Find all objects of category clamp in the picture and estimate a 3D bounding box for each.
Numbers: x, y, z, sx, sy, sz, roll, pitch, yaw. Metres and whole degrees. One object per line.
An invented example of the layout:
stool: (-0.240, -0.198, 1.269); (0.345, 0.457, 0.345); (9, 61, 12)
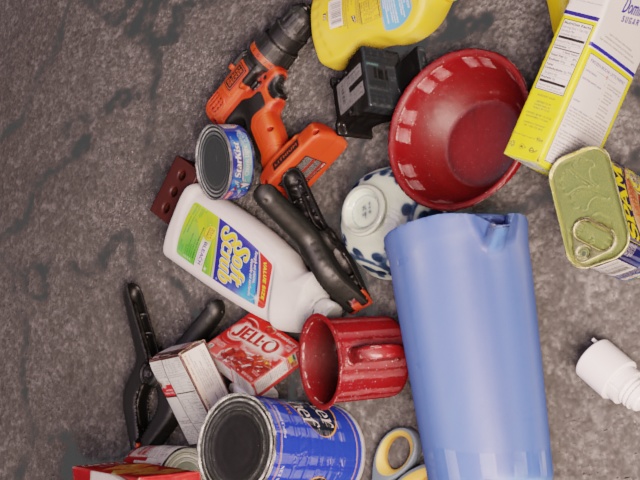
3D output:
clamp: (-0.007, 0.001, 1.094); (0.039, 0.120, 0.171); (-36, 83, 25)
clamp: (-0.184, 0.155, 1.263); (0.165, 0.036, 0.210); (-1, 80, 39)

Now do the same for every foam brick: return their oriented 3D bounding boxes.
foam brick: (-0.158, -0.053, 1.287); (0.053, 0.051, 0.078); (34, 101, 41)

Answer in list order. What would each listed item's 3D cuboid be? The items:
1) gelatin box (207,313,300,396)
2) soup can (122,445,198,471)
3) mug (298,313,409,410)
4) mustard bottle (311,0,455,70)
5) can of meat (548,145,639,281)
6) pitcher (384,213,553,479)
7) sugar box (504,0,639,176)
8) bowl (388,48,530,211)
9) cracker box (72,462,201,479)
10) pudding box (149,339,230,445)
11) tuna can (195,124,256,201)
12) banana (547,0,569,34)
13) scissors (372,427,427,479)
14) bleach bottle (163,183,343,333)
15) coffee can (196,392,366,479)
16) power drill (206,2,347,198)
gelatin box: (-0.072, 0.123, 1.154); (0.073, 0.030, 0.089); (-35, 44, -26)
soup can: (-0.172, 0.263, 1.188); (0.102, 0.068, 0.068); (-14, 69, 53)
mug: (0.040, 0.113, 1.033); (0.117, 0.081, 0.093); (-31, 64, 61)
mustard bottle: (0.080, -0.252, 1.132); (0.192, 0.058, 0.096); (-14, 70, 38)
can of meat: (0.247, -0.020, 0.912); (0.058, 0.083, 0.102); (-23, 64, 33)
pitcher: (0.133, 0.104, 0.960); (0.145, 0.149, 0.243); (-12, 74, 22)
sugar box: (0.234, -0.141, 0.949); (0.048, 0.093, 0.176); (24, 94, 41)
bowl: (0.146, -0.101, 1.038); (0.162, 0.055, 0.162); (-12, 71, 38)
cracker box: (-0.184, 0.310, 1.070); (0.214, 0.072, 0.164); (-16, 75, 60)
pudding box: (-0.135, 0.169, 1.170); (0.090, 0.039, 0.113); (-19, 99, 57)
tuna can: (-0.107, -0.088, 1.200); (0.086, 0.033, 0.086); (12, 105, 56)
banana: (0.217, -0.263, 1.037); (0.070, 0.037, 0.198); (-58, 46, 38)
scissors: (0.044, 0.256, 1.058); (0.202, 0.016, 0.096); (-33, 58, 30)
bleach bottle: (-0.069, 0.026, 1.184); (0.251, 0.067, 0.102); (29, 100, 39)
coffee can: (-0.037, 0.208, 1.055); (0.103, 0.140, 0.103); (-12, 71, 38)
power drill: (-0.040, -0.154, 1.211); (0.185, 0.057, 0.188); (-47, 50, 26)
